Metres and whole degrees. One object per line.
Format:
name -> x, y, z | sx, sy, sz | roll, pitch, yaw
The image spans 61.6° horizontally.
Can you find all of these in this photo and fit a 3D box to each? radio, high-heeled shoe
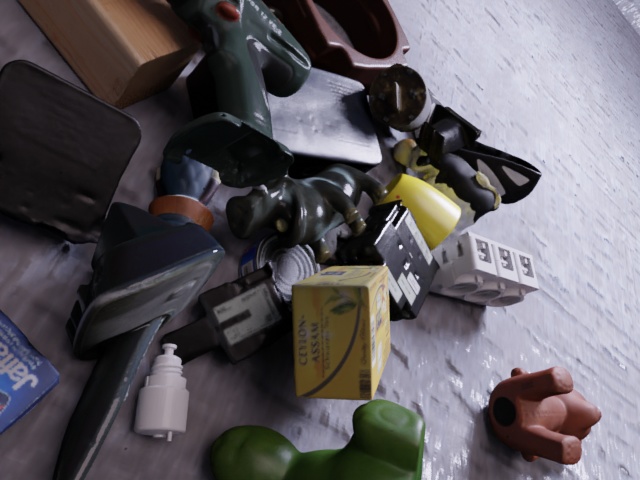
radio -> -0.034, -0.140, 0.644 | 0.229, 0.073, 0.131 | 0, 69, -40
high-heeled shoe -> 0.238, -0.164, 0.843 | 0.086, 0.145, 0.248 | -16, 82, -46

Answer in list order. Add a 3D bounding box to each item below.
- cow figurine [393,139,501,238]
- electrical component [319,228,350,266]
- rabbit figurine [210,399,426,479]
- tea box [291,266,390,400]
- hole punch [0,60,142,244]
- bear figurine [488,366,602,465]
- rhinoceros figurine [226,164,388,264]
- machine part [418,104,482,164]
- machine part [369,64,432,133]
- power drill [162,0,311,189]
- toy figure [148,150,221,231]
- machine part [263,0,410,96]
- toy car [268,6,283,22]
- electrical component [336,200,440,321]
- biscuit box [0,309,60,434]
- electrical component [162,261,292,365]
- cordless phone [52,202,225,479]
cow figurine -> 0.184, -0.094, 0.793 | 0.167, 0.098, 0.068 | 50, 47, -1
electrical component -> -0.001, -0.002, 0.633 | 0.094, 0.021, 0.063 | 23, 56, -36
rabbit figurine -> -0.004, 0.200, 0.451 | 0.158, 0.170, 0.121 | 79, 28, -46
tea box -> 0.026, 0.078, 0.509 | 0.169, 0.068, 0.098 | -4, 92, -78
hole punch -> -0.223, -0.069, 0.442 | 0.142, 0.092, 0.115 | 29, 82, -31
bear figurine -> 0.328, 0.238, 0.729 | 0.196, 0.132, 0.120 | 14, 68, -29
rhinoceros figurine -> -0.012, -0.040, 0.563 | 0.112, 0.073, 0.190 | 47, 39, 17
machine part -> 0.183, -0.155, 0.772 | 0.084, 0.039, 0.139 | 43, 39, 8
machine part -> 0.115, -0.192, 0.750 | 0.079, 0.079, 0.243 | 60, 16, 0
power drill -> -0.094, -0.159, 0.472 | 0.232, 0.086, 0.207 | 25, 45, -49
toy figure -> -0.128, -0.038, 0.512 | 0.057, 0.064, 0.154 | 37, 46, -42
machine part -> 0.022, -0.308, 0.770 | 0.201, 0.087, 0.201 | -19, 82, -44
toy car -> -0.120, -0.253, 0.639 | 0.202, 0.053, 0.089 | 4, 82, -41
electrical component -> 0.082, 0.032, 0.651 | 0.114, 0.058, 0.134 | 58, 42, -17
biscuit box -> -0.265, 0.043, 0.350 | 0.202, 0.063, 0.059 | 50, 46, -9
electrical component -> -0.081, 0.077, 0.498 | 0.119, 0.048, 0.075 | -30, 87, -8
cordless phone -> -0.144, 0.081, 0.377 | 0.089, 0.146, 0.184 | 24, 53, -18
